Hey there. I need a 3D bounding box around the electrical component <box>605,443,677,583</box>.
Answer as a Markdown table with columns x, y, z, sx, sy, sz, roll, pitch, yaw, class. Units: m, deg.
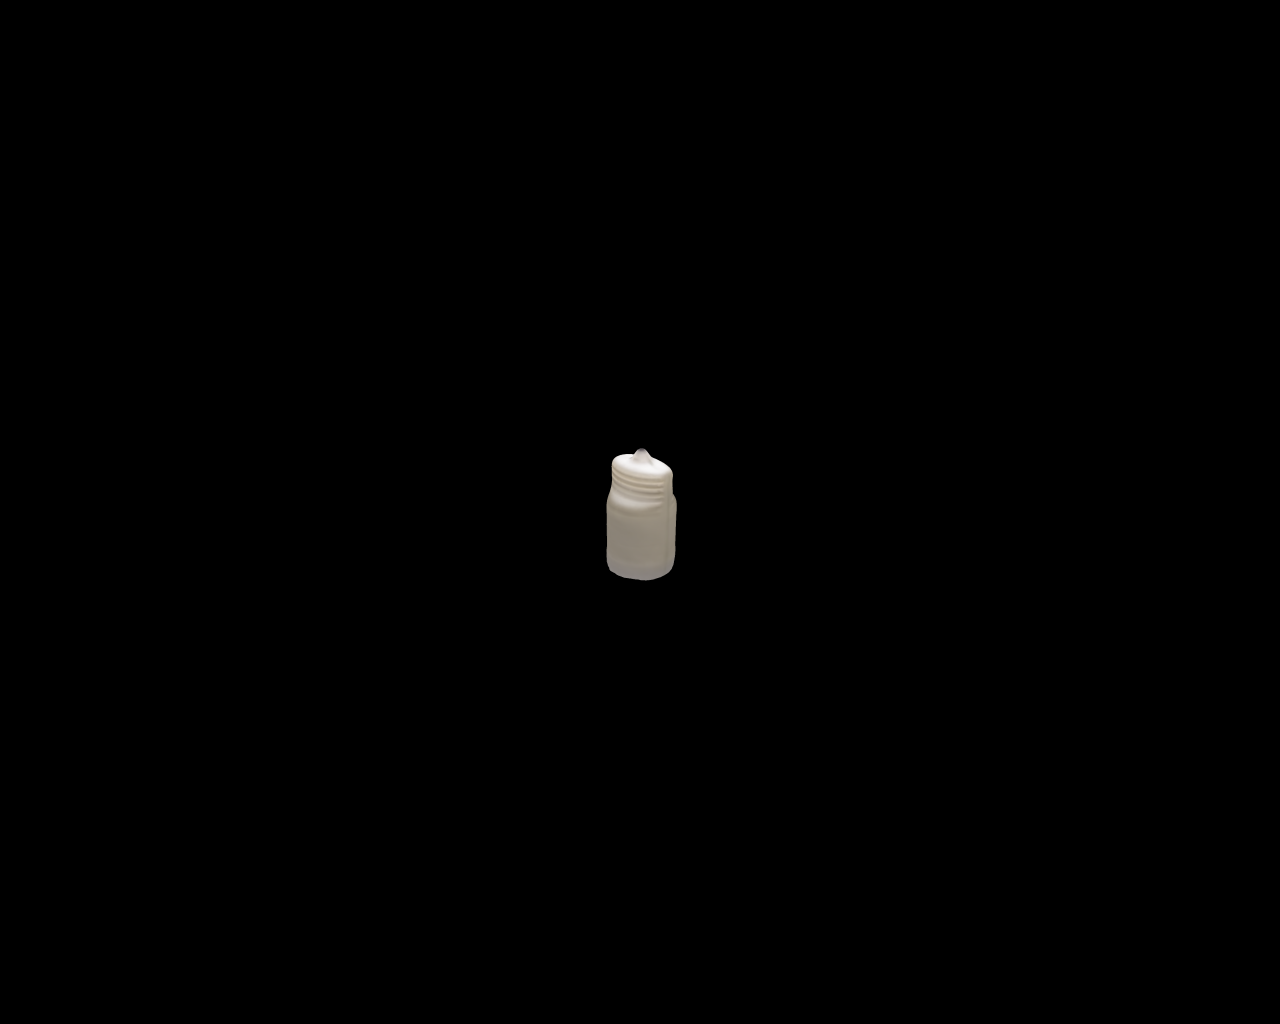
| x | y | z | sx | sy | sz | roll | pitch | yaw | class |
| --- | --- | --- | --- | --- | --- | --- | --- | --- | --- |
| 0.001 | -0.003 | 0.650 | 0.043 | 0.080 | 0.043 | 0 | 26 | 0 | electrical component |
